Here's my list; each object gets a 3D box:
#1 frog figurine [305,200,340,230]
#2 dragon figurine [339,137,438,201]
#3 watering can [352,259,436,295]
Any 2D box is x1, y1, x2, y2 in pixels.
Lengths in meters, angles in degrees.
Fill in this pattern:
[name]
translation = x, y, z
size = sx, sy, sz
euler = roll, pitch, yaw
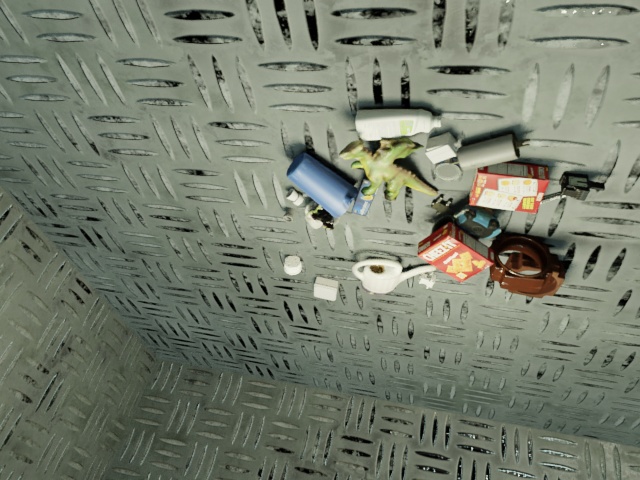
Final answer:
[frog figurine]
translation = 0.006, -0.100, 1.995
size = 0.137, 0.122, 0.160
euler = 11, -178, -7
[dragon figurine]
translation = 0.245, -0.238, 1.653
size = 0.410, 0.124, 0.238
euler = 7, 154, -16
[watering can]
translation = 0.305, 0.153, 2.200
size = 0.348, 0.106, 0.219
euler = 5, 145, 1
